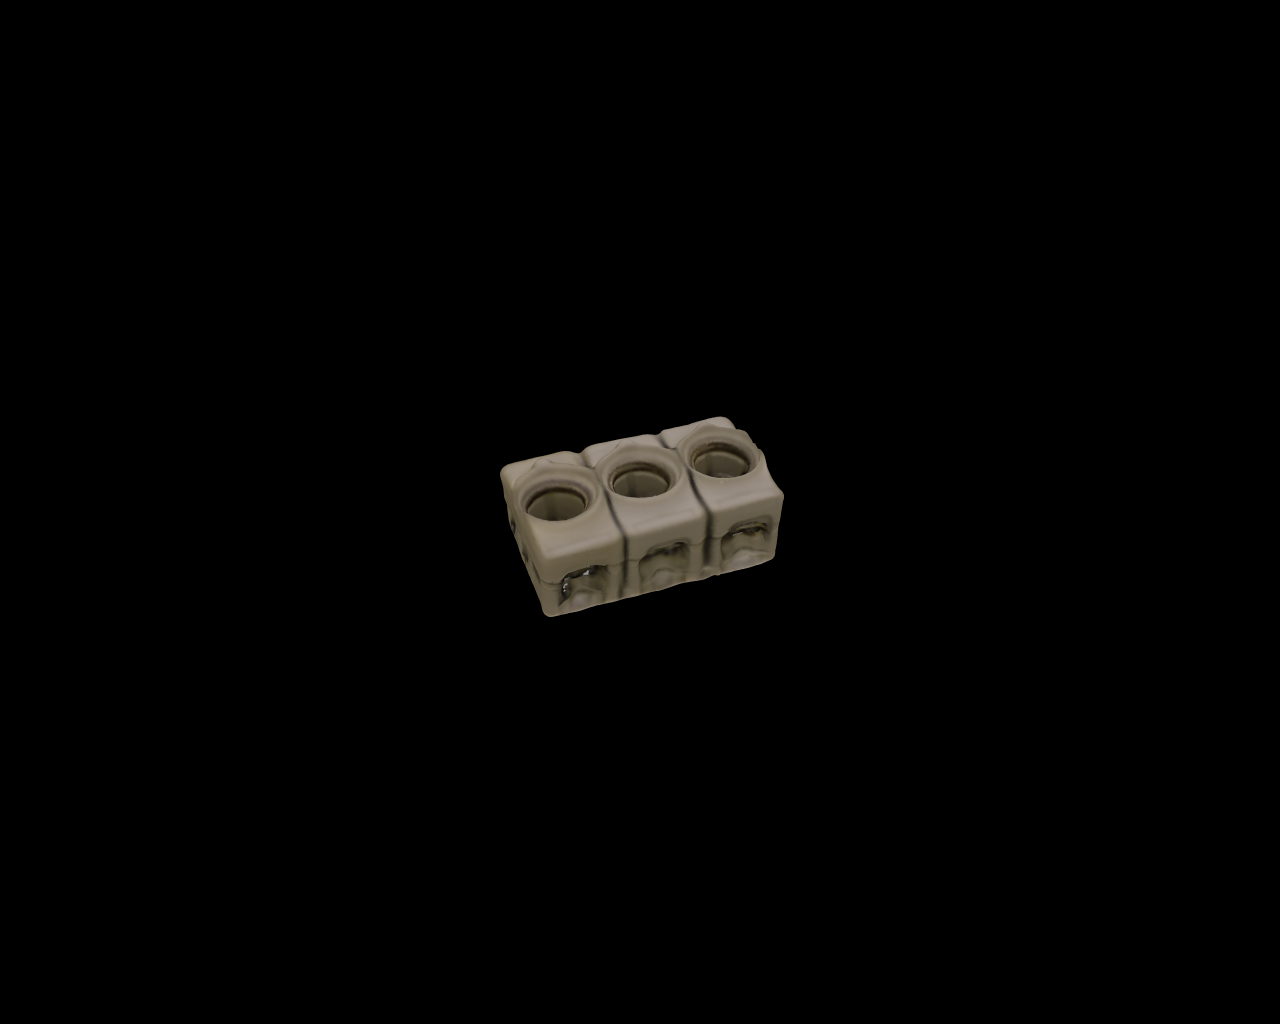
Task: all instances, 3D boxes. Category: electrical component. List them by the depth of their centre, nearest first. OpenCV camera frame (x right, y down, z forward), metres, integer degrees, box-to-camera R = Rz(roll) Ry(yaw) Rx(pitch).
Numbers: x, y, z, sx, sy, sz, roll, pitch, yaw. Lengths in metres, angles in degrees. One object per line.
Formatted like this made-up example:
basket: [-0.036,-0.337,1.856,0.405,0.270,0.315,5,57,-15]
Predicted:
electrical component: [0.001,-0.003,0.650,0.150,0.061,0.090,-14,44,-15]
